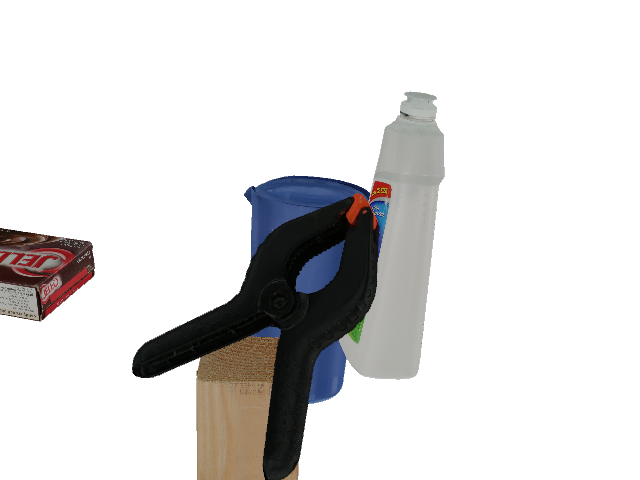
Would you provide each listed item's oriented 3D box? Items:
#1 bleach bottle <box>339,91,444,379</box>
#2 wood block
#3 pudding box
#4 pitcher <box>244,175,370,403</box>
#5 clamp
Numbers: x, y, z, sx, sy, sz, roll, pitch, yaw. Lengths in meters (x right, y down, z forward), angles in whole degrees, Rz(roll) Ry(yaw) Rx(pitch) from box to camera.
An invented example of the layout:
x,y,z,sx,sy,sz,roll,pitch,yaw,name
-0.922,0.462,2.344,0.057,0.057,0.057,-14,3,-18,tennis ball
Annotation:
x,y,z,sx,sy,sz,roll,pitch,yaw,name
0.068,-0.008,0.952,0.068,0.251,0.102,3,19,-12,bleach bottle
-0.064,0.198,0.956,0.090,0.206,0.091,2,20,-2,wood block
-0.261,0.026,0.899,0.114,0.039,0.090,6,24,17,pudding box
-0.009,0.057,1.191,0.144,0.243,0.149,-1,18,-17,pitcher
-0.016,0.052,0.622,0.120,0.171,0.039,43,-4,20,clamp
